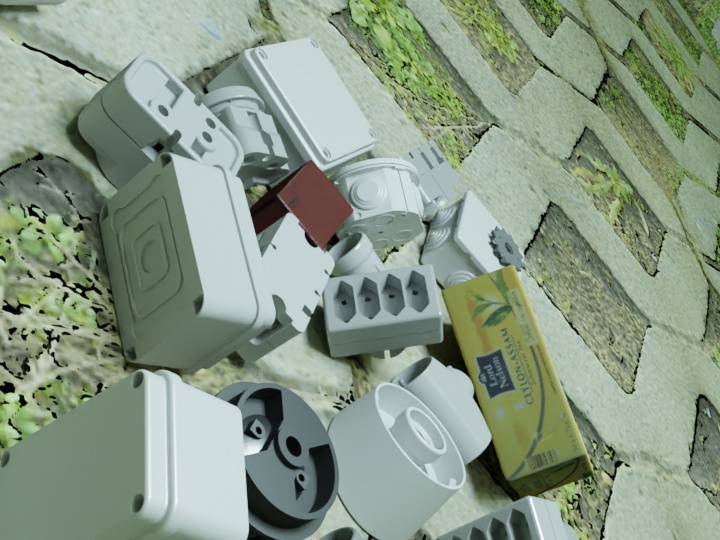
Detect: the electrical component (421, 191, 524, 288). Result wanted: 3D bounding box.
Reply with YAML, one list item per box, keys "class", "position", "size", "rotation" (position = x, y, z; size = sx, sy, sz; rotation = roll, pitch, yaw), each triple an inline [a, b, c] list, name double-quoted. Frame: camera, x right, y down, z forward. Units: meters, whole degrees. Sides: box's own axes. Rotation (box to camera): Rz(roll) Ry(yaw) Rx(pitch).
- class: "electrical component"
  position: [0.105, -0.011, 1.000]
  size: [0.099, 0.048, 0.099]
  rotation: [47, 30, -18]

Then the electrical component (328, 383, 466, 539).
- class: "electrical component"
  position: [0.024, 0.131, 0.749]
  size: [0.099, 0.064, 0.099]
  rotation: [41, 19, -18]

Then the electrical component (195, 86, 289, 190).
- class: "electrical component"
  position: [-0.091, -0.095, 0.776]
  size: [0.078, 0.058, 0.057]
  rotation: [4, 62, -56]

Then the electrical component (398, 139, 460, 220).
- class: "electrical component"
  position: [0.049, -0.075, 0.976]
  size: [0.055, 0.050, 0.089]
  rotation: [56, 29, -1]

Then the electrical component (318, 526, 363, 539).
- class: "electrical component"
  position: [-0.008, 0.185, 0.648]
  size: [0.046, 0.040, 0.040]
  rotation: [58, 28, -11]

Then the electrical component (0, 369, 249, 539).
- class: "electrical component"
  position: [-0.112, 0.104, 0.492]
  size: [0.057, 0.113, 0.078]
  rotation: [33, 37, -42]

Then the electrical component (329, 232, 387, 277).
- class: "electrical component"
  position: [0.000, 0.000, 0.840]
  size: [0.046, 0.040, 0.040]
  rotation: [52, 29, -19]

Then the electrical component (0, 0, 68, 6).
- class: "electrical component"
  position: [-0.213, -0.197, 0.692]
  size: [0.055, 0.055, 0.047]
  rotation: [60, 25, 5]

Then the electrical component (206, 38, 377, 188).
- class: "electrical component"
  position: [-0.052, -0.124, 0.863]
  size: [0.108, 0.056, 0.109]
  rotation: [57, 29, -1]

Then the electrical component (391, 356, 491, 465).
- class: "electrical component"
  position: [0.066, 0.102, 0.834]
  size: [0.077, 0.044, 0.079]
  rotation: [53, 29, -9]

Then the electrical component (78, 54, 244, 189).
- class: "electrical component"
  position: [-0.131, -0.083, 0.699]
  size: [0.095, 0.059, 0.053]
  rotation: [45, 31, -21]

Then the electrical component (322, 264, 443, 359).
- class: "electrical component"
  position: [0.017, 0.041, 0.800]
  size: [0.075, 0.083, 0.047]
  rotation: [83, -1, -54]

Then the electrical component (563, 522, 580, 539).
- class: "electrical component"
  position: [0.141, 0.216, 0.841]
  size: [0.078, 0.040, 0.040]
  rotation: [17, 48, -49]

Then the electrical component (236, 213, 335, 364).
- class: "electrical component"
  position: [-0.062, 0.013, 0.714]
  size: [0.050, 0.056, 0.089]
  rotation: [48, 31, -16]

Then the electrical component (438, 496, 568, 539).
- class: "electrical component"
  position: [0.114, 0.202, 0.770]
  size: [0.076, 0.083, 0.047]
  rotation: [23, 44, -46]

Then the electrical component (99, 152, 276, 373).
- class: "electrical component"
  position: [-0.104, -0.003, 0.644]
  size: [0.057, 0.078, 0.113]
  rotation: [14, 50, -47]

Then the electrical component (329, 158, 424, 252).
- class: "electrical component"
  position: [0.012, -0.052, 0.868]
  size: [0.080, 0.080, 0.051]
  rotation: [18, 53, -49]
